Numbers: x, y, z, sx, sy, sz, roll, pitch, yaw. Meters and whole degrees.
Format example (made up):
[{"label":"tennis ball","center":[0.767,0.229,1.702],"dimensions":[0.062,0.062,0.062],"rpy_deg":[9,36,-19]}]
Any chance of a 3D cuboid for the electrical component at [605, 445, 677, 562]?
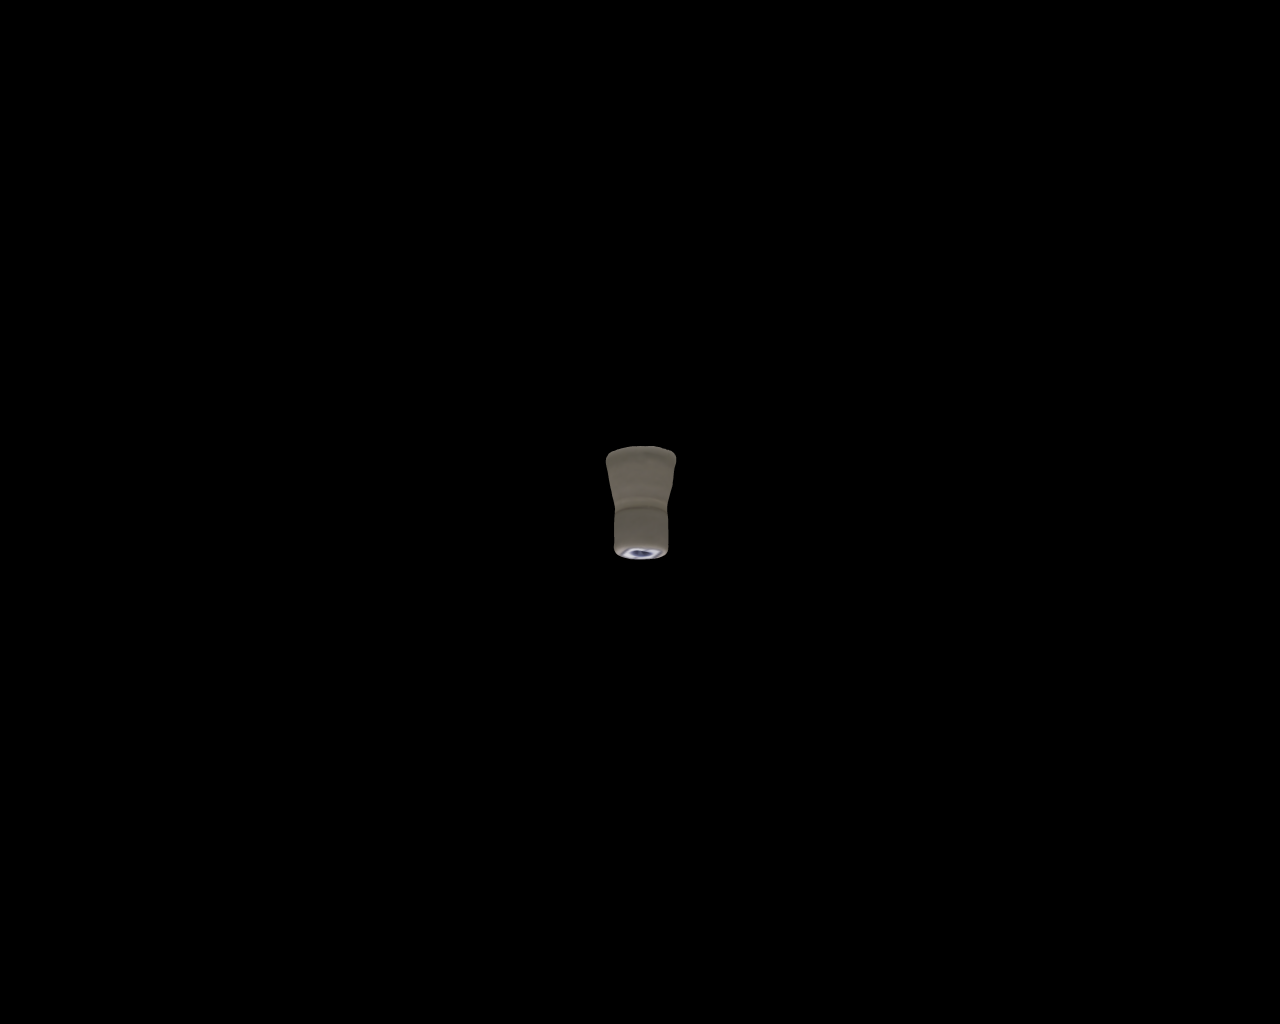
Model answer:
[{"label":"electrical component","center":[0.001,-0.003,0.650],"dimensions":[0.044,0.065,0.044],"rpy_deg":[0,-18,0]}]
